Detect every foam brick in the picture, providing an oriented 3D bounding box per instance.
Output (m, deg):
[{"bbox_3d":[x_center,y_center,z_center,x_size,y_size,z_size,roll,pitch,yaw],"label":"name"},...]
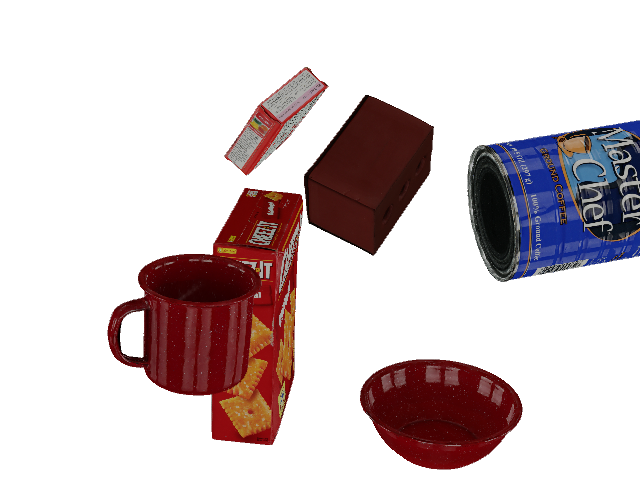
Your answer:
[{"bbox_3d":[0.031,-0.042,0.676,0.051,0.078,0.053,26,-28,19],"label":"foam brick"}]

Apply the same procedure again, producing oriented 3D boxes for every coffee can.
[{"bbox_3d":[0.192,-0.031,0.791,0.140,0.103,0.103,-10,1,-8],"label":"coffee can"}]

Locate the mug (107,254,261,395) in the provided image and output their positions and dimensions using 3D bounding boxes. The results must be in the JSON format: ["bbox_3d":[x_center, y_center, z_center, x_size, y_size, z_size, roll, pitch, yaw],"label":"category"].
[{"bbox_3d":[-0.104,0.067,0.812,0.117,0.081,0.093,-8,25,-29],"label":"mug"}]

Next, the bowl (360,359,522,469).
[{"bbox_3d":[0.120,0.182,1.075,0.162,0.055,0.162,1,24,-1],"label":"bowl"}]

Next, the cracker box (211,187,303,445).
[{"bbox_3d":[-0.063,0.074,1.091,0.072,0.214,0.164,6,22,5],"label":"cracker box"}]

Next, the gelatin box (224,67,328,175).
[{"bbox_3d":[-0.040,-0.108,0.957,0.073,0.030,0.089,-49,-1,43],"label":"gelatin box"}]
